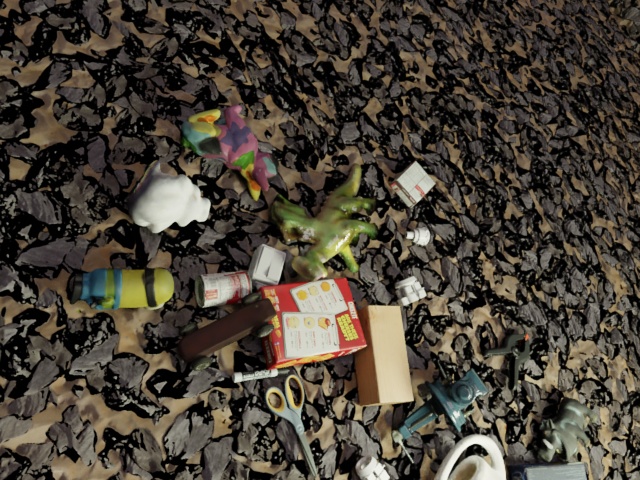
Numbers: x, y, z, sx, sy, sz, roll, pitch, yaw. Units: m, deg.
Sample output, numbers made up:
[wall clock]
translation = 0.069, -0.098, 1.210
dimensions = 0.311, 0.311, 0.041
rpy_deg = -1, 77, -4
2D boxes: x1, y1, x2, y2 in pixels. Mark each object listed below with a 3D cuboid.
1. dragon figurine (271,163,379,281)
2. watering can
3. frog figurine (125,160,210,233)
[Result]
[dragon figurine]
translation = 0.004, -0.062, 1.231
dimensions = 0.242, 0.119, 0.421
rpy_deg = 14, 46, -18
[watering can]
translation = 0.313, 0.591, 1.093
dimensions = 0.224, 0.102, 0.354
rpy_deg = 48, 56, -2
[frog figurine]
translation = -0.309, -0.072, 1.066
dimensions = 0.158, 0.124, 0.137
rpy_deg = 34, 90, -21
